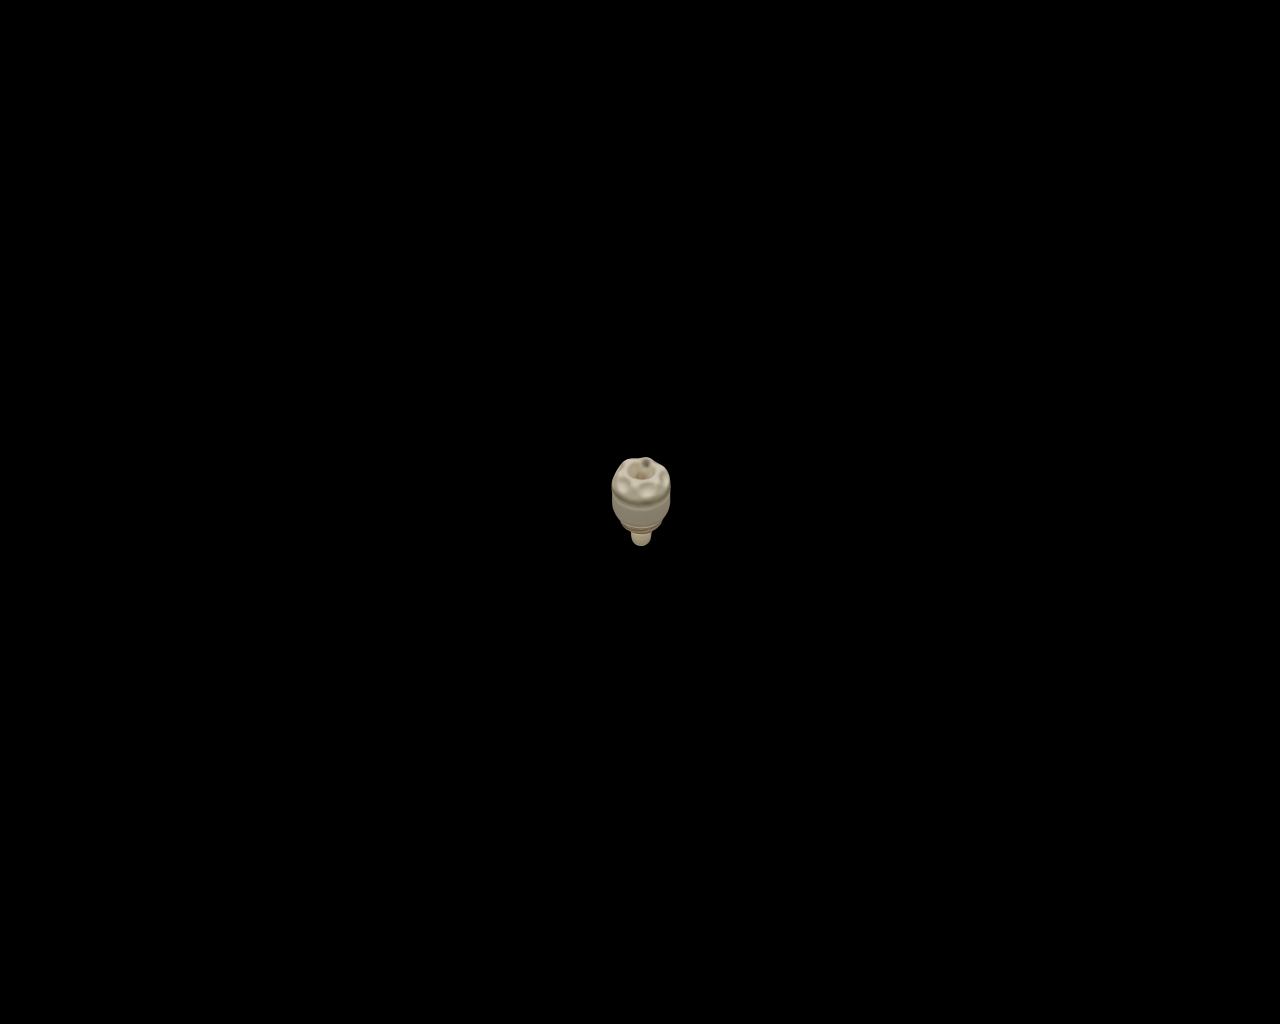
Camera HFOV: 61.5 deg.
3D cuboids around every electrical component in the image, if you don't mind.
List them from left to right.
[{"bbox_3d":[0.001,-0.003,0.650,0.035,0.061,0.035,0,43,0],"label":"electrical component"}]
